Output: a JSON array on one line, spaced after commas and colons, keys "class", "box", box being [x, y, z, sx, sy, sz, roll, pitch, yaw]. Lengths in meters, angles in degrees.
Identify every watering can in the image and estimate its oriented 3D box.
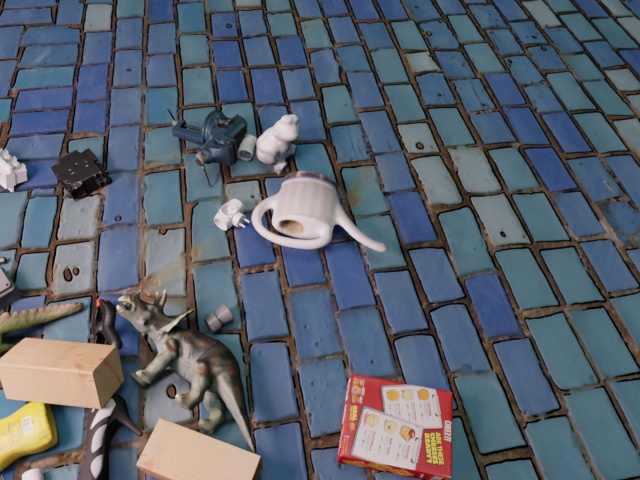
[{"class": "watering can", "box": [0.004, -0.066, 1.320, 0.348, 0.101, 0.230, 8, 54, 3]}]

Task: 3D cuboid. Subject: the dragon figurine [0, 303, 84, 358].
[{"class": "dragon figurine", "box": [-0.719, 0.170, 1.032, 0.414, 0.237, 0.124, -30, 57, -20]}]

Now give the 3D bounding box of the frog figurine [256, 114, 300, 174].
[{"class": "frog figurine", "box": [-0.118, -0.286, 1.437, 0.124, 0.155, 0.139, 36, 61, 22]}]
